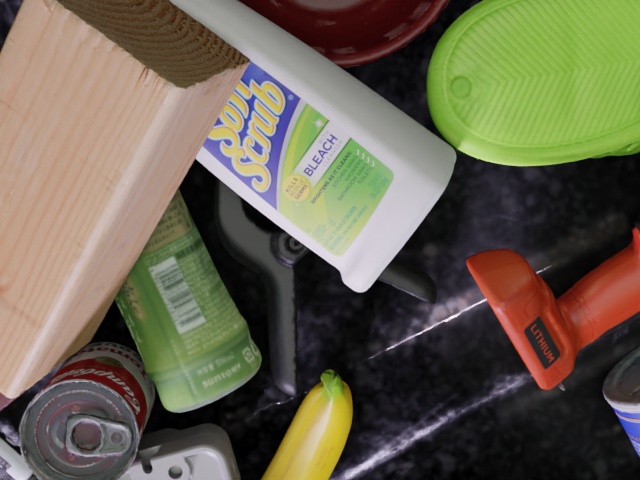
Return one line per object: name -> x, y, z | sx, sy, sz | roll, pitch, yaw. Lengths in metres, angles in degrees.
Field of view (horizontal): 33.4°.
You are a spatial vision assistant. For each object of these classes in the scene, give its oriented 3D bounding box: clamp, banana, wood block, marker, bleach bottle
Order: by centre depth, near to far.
wood block -> -0.135, -0.030, 0.567 | 0.091, 0.090, 0.206 | 36, 116, 5
bleach bottle -> -0.050, -0.080, 0.614 | 0.251, 0.068, 0.103 | 34, 118, -4
clamp -> -0.004, 0.001, 0.680 | 0.120, 0.039, 0.171 | -25, 98, -9
banana -> -0.027, 0.159, 0.687 | 0.037, 0.069, 0.198 | 36, 106, 31
marker -> -0.213, 0.132, 0.696 | 0.121, 0.020, 0.020 | 44, 94, -7

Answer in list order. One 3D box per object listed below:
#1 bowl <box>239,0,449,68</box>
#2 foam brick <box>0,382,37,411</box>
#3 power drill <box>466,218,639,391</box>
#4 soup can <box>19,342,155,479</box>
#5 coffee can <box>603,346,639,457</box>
bowl -> 0.006, -0.185, 0.646 | 0.162, 0.055, 0.162 | 0, 97, -2
foam brick -> -0.200, 0.072, 0.673 | 0.078, 0.053, 0.051 | -39, 97, 4
power drill -> 0.187, -0.001, 0.643 | 0.188, 0.057, 0.184 | -29, 129, 6
soup can -> -0.139, 0.105, 0.654 | 0.068, 0.102, 0.068 | 0, 98, -2
coffee can -> 0.257, 0.133, 0.674 | 0.103, 0.103, 0.140 | -30, 98, 1
